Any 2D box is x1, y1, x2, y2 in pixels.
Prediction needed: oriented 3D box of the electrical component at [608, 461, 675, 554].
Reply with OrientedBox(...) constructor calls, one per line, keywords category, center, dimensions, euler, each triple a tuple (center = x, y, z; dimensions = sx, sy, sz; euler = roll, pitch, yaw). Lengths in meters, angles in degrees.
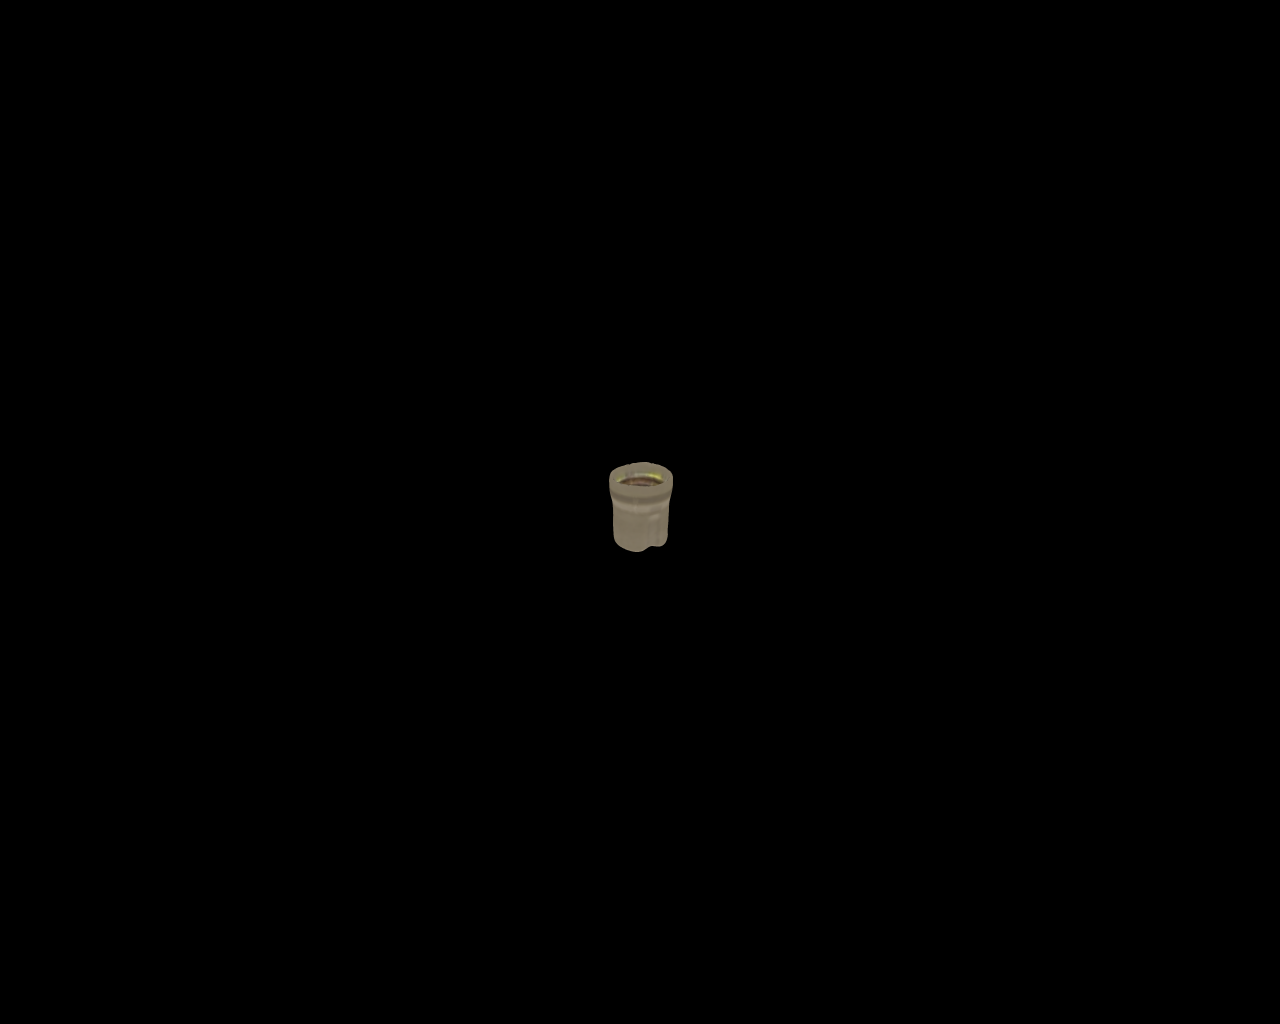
OrientedBox(category="electrical component", center=(0.001, -0.003, 0.650), dimensions=(0.040, 0.046, 0.040), euler=(0, 24, 0))
